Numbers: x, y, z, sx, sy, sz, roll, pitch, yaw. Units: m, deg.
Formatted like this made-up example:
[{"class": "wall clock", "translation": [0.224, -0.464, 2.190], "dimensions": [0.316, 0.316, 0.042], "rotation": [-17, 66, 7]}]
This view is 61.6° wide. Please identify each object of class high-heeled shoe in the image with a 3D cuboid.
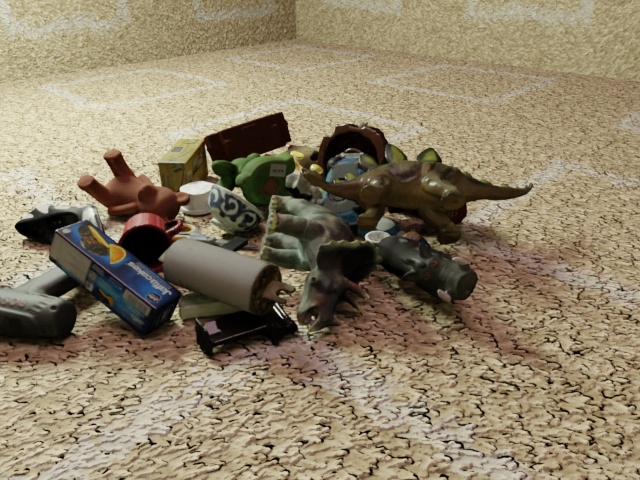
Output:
[{"class": "high-heeled shoe", "translation": [-0.480, -0.011, 0.991], "dimensions": [0.145, 0.086, 0.249], "rotation": [-20, 29, -24]}]

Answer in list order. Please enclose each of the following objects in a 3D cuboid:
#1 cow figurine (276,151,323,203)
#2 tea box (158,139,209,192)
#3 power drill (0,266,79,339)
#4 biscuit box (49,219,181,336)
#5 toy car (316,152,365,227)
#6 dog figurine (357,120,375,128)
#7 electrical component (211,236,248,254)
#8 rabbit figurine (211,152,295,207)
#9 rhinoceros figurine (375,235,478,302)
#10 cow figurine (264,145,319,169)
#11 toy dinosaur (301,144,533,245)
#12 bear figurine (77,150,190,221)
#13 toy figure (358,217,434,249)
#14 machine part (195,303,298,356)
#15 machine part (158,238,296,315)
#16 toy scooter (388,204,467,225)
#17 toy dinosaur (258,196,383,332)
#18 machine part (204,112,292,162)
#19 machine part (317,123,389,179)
[{"class": "cow figurine", "translation": [-0.035, -0.119, 1.182], "dimensions": [0.068, 0.098, 0.167], "rotation": [-16, 47, -45]}, {"class": "tea box", "translation": [-0.316, -0.167, 1.257], "dimensions": [0.068, 0.098, 0.170], "rotation": [1, 27, 2]}, {"class": "power drill", "translation": [-0.452, 0.068, 0.836], "dimensions": [0.232, 0.085, 0.207], "rotation": [10, 26, 17]}, {"class": "biscuit box", "translation": [-0.305, 0.053, 0.798], "dimensions": [0.203, 0.059, 0.063], "rotation": [35, 30, 11]}, {"class": "toy car", "translation": [0.062, -0.091, 1.091], "dimensions": [0.109, 0.161, 0.102], "rotation": [0, -19, 26]}, {"class": "dog figurine", "translation": [0.120, -0.232, 1.300], "dimensions": [0.121, 0.172, 0.190], "rotation": [16, 38, 8]}, {"class": "electrical component", "translation": [-0.170, 0.039, 0.915], "dimensions": [0.075, 0.047, 0.119], "rotation": [14, 31, 24]}, {"class": "rabbit figurine", "translation": [-0.154, -0.127, 1.150], "dimensions": [0.159, 0.121, 0.170], "rotation": [-12, 21, -30]}, {"class": "rhinoceros figurine", "translation": [0.163, 0.039, 0.827], "dimensions": [0.112, 0.073, 0.191], "rotation": [31, -2, -40]}, {"class": "cow figurine", "translation": [-0.030, -0.196, 1.319], "dimensions": [0.127, 0.085, 0.195], "rotation": [13, 28, 36]}, {"class": "toy dinosaur", "translation": [0.194, -0.093, 0.960], "dimensions": [0.471, 0.105, 0.199], "rotation": [8, 38, -13]}, {"class": "bear figurine", "translation": [-0.376, -0.096, 1.102], "dimensions": [0.196, 0.131, 0.120], "rotation": [16, 60, 36]}, {"class": "toy figure", "translation": [0.140, 0.000, 0.975], "dimensions": [0.155, 0.057, 0.064], "rotation": [24, 75, 36]}, {"class": "machine part", "translation": [-0.106, 0.124, 0.765], "dimensions": [0.139, 0.039, 0.084], "rotation": [-11, 34, -21]}, {"class": "machine part", "translation": [-0.145, 0.051, 0.789], "dimensions": [0.244, 0.079, 0.079], "rotation": [15, 32, 27]}, {"class": "toy scooter", "translation": [0.193, -0.074, 1.069], "dimensions": [0.184, 0.075, 0.135], "rotation": [21, 15, 36]}, {"class": "toy dinosaur", "translation": [-0.004, 0.000, 0.925], "dimensions": [0.192, 0.131, 0.405], "rotation": [15, 19, -6]}, {"class": "machine part", "translation": [-0.183, -0.249, 1.352], "dimensions": [0.201, 0.087, 0.201], "rotation": [-21, 14, -12]}, {"class": "machine part", "translation": [0.077, -0.168, 1.175], "dimensions": [0.180, 0.179, 0.056], "rotation": [15, 15, 27]}]
